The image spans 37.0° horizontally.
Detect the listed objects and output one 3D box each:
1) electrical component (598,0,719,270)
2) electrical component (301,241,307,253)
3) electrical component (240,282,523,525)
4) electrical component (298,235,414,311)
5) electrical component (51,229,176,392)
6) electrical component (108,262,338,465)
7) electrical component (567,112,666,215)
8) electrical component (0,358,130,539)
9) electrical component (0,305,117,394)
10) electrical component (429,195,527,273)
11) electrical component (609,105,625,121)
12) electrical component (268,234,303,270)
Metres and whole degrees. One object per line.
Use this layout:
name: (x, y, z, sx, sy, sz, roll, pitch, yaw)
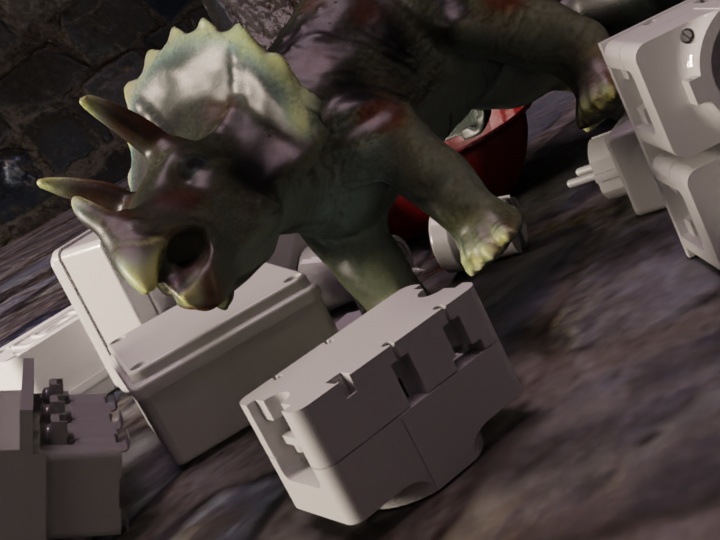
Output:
electrical component: (0.210, -0.085, 0.441, 0.186, 0.105, 0.060, -26, 13, 4)
electrical component: (-0.053, -0.034, 0.807, 0.099, 0.064, 0.099, -5, 14, 1)
electrical component: (0.011, 0.051, 0.408, 0.089, 0.055, 0.050, -34, 15, -28)
electrical component: (0.000, 0.000, 0.664, 0.065, 0.044, 0.044, -10, 20, 37)
electrical component: (-0.140, 0.010, 0.743, 0.056, 0.108, 0.109, -14, 18, 35)
electrical component: (-0.075, 0.046, 0.591, 0.109, 0.056, 0.109, -30, 14, -15)
electrical component: (0.151, -0.062, 0.594, 0.077, 0.047, 0.066, -18, 16, 34)
electrical component: (-0.148, 0.092, 0.525, 0.063, 0.078, 0.121, 0, 6, -17)
electrical component: (-0.206, 0.063, 0.779, 0.113, 0.057, 0.078, -35, 16, -34)
electrical component: (0.069, -0.022, 0.620, 0.046, 0.040, 0.040, -12, 18, 28)
electrical component: (0.206, -0.147, 0.795, 0.047, 0.065, 0.077, -33, 43, -26)
electrical component: (-0.074, -0.003, 0.691, 0.061, 0.096, 0.062, 16, -10, -29)
